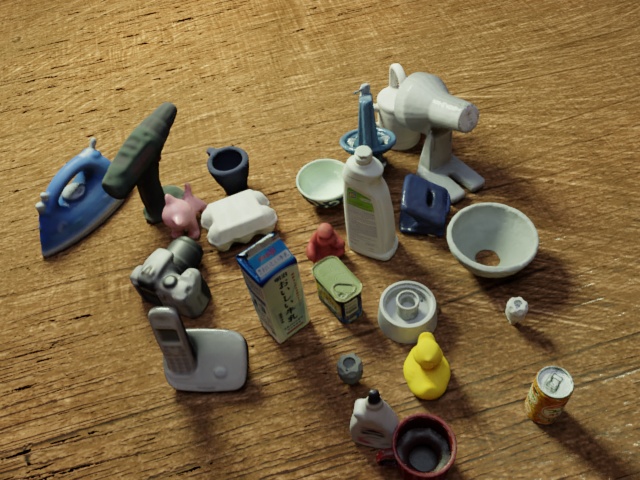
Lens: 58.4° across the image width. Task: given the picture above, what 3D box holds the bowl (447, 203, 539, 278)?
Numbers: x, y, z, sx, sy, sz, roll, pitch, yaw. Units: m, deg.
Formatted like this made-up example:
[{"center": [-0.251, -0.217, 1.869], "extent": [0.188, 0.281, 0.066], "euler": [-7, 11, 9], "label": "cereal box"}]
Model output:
[{"center": [0.321, 0.013, 1.083], "extent": [0.167, 0.075, 0.167], "euler": [-3, 51, 4], "label": "bowl"}]

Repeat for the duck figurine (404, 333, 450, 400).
[{"center": [0.176, 0.202, 0.939], "extent": [0.077, 0.086, 0.104], "euler": [-1, 51, 7], "label": "duck figurine"}]

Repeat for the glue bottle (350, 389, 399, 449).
[{"center": [0.080, 0.261, 0.846], "extent": [0.078, 0.173, 0.037], "euler": [4, 51, 10], "label": "glue bottle"}]

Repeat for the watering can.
[{"center": [0.185, -0.309, 1.286], "extent": [0.173, 0.194, 0.100], "euler": [-30, 53, -16], "label": "watering can"}]

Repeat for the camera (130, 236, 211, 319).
[{"center": [-0.274, 0.058, 1.102], "extent": [0.142, 0.101, 0.137], "euler": [17, 55, 20], "label": "camera"}]

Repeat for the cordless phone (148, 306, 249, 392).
[{"center": [-0.199, 0.173, 0.944], "extent": [0.147, 0.185, 0.094], "euler": [-3, 51, 5], "label": "cordless phone"}]

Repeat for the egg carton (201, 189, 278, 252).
[{"center": [-0.169, -0.042, 1.191], "extent": [0.150, 0.069, 0.107], "euler": [-23, 52, -12], "label": "egg carton"}]

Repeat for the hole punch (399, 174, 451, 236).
[{"center": [0.213, -0.073, 1.156], "extent": [0.101, 0.091, 0.108], "euler": [5, 52, 11], "label": "hole punch"}]

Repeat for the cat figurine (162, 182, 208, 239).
[{"center": [-0.286, -0.062, 1.191], "extent": [0.067, 0.118, 0.128], "euler": [4, 51, 10], "label": "cat figurine"}]

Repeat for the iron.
[{"center": [-0.534, -0.097, 1.234], "extent": [0.118, 0.142, 0.259], "euler": [18, 55, 20], "label": "iron"}]

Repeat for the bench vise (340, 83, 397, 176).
[{"center": [0.112, -0.198, 1.187], "extent": [0.121, 0.220, 0.207], "euler": [-17, 51, -7], "label": "bench vise"}]

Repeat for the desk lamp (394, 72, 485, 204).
[{"center": [0.254, -0.222, 1.194], "extent": [0.118, 0.214, 0.202], "euler": [-31, 54, -18], "label": "desk lamp"}]

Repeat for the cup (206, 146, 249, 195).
[{"center": [-0.204, -0.150, 1.268], "extent": [0.117, 0.095, 0.092], "euler": [34, 62, 29], "label": "cup"}]

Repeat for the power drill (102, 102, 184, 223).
[{"center": [-0.353, -0.148, 1.211], "extent": [0.075, 0.209, 0.230], "euler": [18, 55, 21], "label": "power drill"}]

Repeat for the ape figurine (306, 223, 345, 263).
[{"center": [0.010, 0.004, 1.117], "extent": [0.077, 0.092, 0.076], "euler": [0, 51, 7], "label": "ape figurine"}]
